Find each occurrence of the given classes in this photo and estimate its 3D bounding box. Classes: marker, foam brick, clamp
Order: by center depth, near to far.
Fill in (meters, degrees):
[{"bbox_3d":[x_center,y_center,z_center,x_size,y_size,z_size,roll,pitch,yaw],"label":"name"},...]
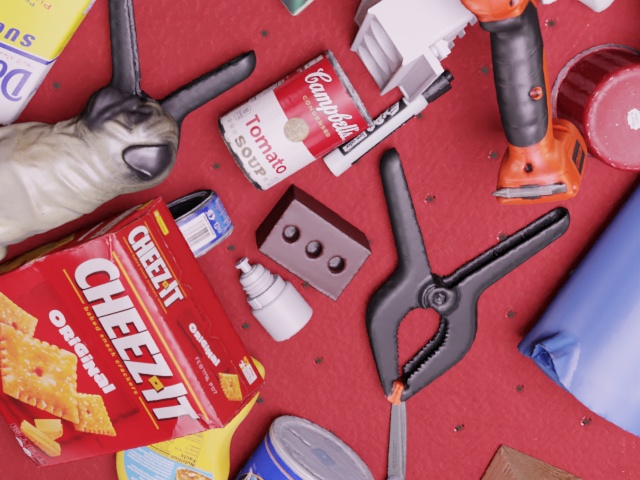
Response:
[{"bbox_3d":[-0.126,-0.101,0.824,0.120,0.039,0.172,22,110,0],"label":"clamp"},{"bbox_3d":[0.055,-0.094,0.845,0.121,0.020,0.020,-37,105,8],"label":"marker"},{"bbox_3d":[-0.006,0.001,0.854,0.078,0.051,0.053,33,102,-11],"label":"foam brick"},{"bbox_3d":[0.106,0.040,0.878,0.164,0.036,0.210,12,106,-8],"label":"clamp"}]

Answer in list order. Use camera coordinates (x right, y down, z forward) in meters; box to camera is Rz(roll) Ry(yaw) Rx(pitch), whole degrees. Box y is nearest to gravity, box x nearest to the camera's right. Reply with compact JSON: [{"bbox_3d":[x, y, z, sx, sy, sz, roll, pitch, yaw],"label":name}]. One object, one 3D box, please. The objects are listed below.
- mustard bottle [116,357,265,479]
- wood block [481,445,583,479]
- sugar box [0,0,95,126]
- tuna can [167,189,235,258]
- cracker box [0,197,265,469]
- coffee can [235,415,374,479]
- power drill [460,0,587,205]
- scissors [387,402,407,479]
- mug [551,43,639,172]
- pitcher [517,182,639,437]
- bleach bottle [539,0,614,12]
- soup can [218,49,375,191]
[{"bbox_3d":[-0.119,0.175,0.896,0.096,0.058,0.192,22,106,8],"label":"mustard bottle"},{"bbox_3d":[0.155,0.298,0.929,0.090,0.091,0.206,24,105,-9],"label":"wood block"},{"bbox_3d":[-0.223,-0.181,0.793,0.093,0.048,0.176,34,101,-12],"label":"sugar box"},{"bbox_3d":[-0.112,-0.006,0.829,0.086,0.086,0.034,-25,105,5],"label":"tuna can"},{"bbox_3d":[-0.172,0.079,0.810,0.214,0.072,0.164,-19,106,35],"label":"cracker box"},{"bbox_3d":[-0.034,0.234,0.896,0.102,0.103,0.140,31,103,-11],"label":"coffee can"},{"bbox_3d":[0.142,-0.132,0.733,0.057,0.184,0.187,-5,115,25],"label":"power drill"},{"bbox_3d":[0.050,0.226,0.939,0.096,0.016,0.202,-12,92,23],"label":"scissors"},{"bbox_3d":[0.240,-0.107,0.815,0.117,0.081,0.093,-43,104,10],"label":"mug"},{"bbox_3d":[0.280,0.029,0.844,0.145,0.149,0.243,33,100,4],"label":"pitcher"},{"bbox_3d":[0.283,-0.226,0.793,0.251,0.068,0.102,-20,104,6],"label":"bleach bottle"},{"bbox_3d":[-0.019,-0.091,0.818,0.102,0.068,0.068,-30,106,8],"label":"soup can"}]
